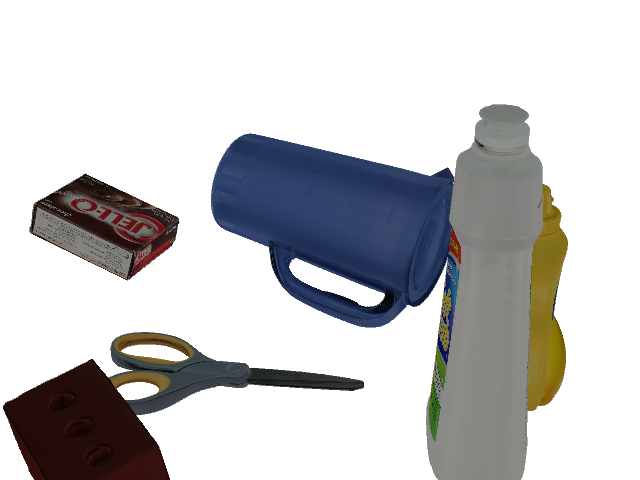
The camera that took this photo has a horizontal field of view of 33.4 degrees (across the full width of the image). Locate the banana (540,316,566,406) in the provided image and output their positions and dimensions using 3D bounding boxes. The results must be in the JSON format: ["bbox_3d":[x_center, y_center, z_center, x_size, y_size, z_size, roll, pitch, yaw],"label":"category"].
[{"bbox_3d":[0.221,0.100,1.134,0.069,0.037,0.198,-27,36,1],"label":"banana"}]

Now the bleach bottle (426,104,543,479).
[{"bbox_3d":[0.105,0.033,0.673,0.068,0.251,0.102,2,29,4],"label":"bleach bottle"}]

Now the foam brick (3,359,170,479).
[{"bbox_3d":[-0.114,0.109,0.530,0.052,0.051,0.078,-27,42,-24],"label":"foam brick"}]

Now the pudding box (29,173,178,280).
[{"bbox_3d":[-0.206,-0.014,1.021,0.113,0.039,0.090,23,27,11],"label":"pudding box"}]

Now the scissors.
[{"bbox_3d":[-0.078,0.110,0.796,0.202,0.016,0.096,12,35,22],"label":"scissors"}]

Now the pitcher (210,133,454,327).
[{"bbox_3d":[0.009,-0.021,1.098,0.243,0.145,0.149,18,25,21],"label":"pitcher"}]

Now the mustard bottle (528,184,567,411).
[{"bbox_3d":[0.171,0.041,0.897,0.058,0.192,0.096,4,28,3],"label":"mustard bottle"}]
